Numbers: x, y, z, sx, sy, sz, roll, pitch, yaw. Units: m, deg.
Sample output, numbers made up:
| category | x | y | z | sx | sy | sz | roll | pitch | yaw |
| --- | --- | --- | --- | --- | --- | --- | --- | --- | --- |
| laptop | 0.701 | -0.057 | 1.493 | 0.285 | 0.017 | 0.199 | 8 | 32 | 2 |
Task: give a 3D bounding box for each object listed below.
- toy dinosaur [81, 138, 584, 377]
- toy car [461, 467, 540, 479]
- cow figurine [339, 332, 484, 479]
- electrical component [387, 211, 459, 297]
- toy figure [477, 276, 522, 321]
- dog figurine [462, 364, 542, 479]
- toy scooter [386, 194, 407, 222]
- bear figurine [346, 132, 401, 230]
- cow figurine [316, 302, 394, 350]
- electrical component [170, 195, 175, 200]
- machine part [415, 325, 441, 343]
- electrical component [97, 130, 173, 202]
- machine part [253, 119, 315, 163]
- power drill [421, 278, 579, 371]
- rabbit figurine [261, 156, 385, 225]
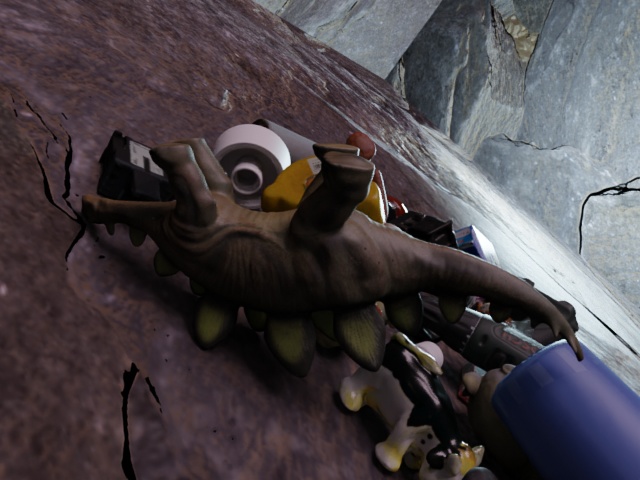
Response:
| category | x | y | z | sx | sy | sz | roll | pitch | yaw |
| --- | --- | --- | --- | --- | --- | --- | --- | --- | --- |
| toy dinosaur | -0.003 | 0.014 | 0.476 | 0.472 | 0.198 | 0.105 | 7 | 20 | 11 |
| toy car | 0.144 | 0.250 | 0.415 | 0.161 | 0.103 | 0.109 | 24 | 23 | -43 |
| cow figurine | 0.099 | 0.173 | 0.505 | 0.068 | 0.098 | 0.167 | 17 | 29 | -54 |
| electrical component | 0.156 | 0.018 | 0.835 | 0.058 | 0.114 | 0.134 | -25 | 22 | -23 |
| toy figure | 0.298 | 0.114 | 0.897 | 0.154 | 0.064 | 0.058 | -35 | 90 | -39 |
| dog figurine | 0.219 | 0.239 | 0.566 | 0.172 | 0.121 | 0.190 | 17 | 34 | 13 |
| toy scooter | 0.154 | -0.015 | 0.980 | 0.184 | 0.075 | 0.135 | 48 | 24 | 17 |
| bear figurine | 0.062 | -0.027 | 0.742 | 0.196 | 0.120 | 0.132 | 59 | -4 | 14 |
| cow figurine | 0.061 | 0.070 | 0.644 | 0.085 | 0.127 | 0.195 | 47 | 38 | 14 |
| electrical component | -0.167 | -0.070 | 0.673 | 0.063 | 0.021 | 0.094 | 28 | 24 | -23 |
| machine part | 0.160 | 0.114 | 0.789 | 0.084 | 0.039 | 0.139 | 43 | 24 | 25 |
| electrical component | -0.196 | -0.063 | 0.582 | 0.074 | 0.047 | 0.119 | 20 | 29 | -36 |
| machine part | -0.046 | -0.143 | 0.924 | 0.243 | 0.079 | 0.079 | 16 | 31 | -40 |
| power drill | 0.264 | 0.118 | 0.749 | 0.232 | 0.086 | 0.207 | 33 | 25 | 27 |
| rabbit figurine | -0.001 | -0.002 | 0.645 | 0.122 | 0.162 | 0.173 | 55 | -16 | 37 |
